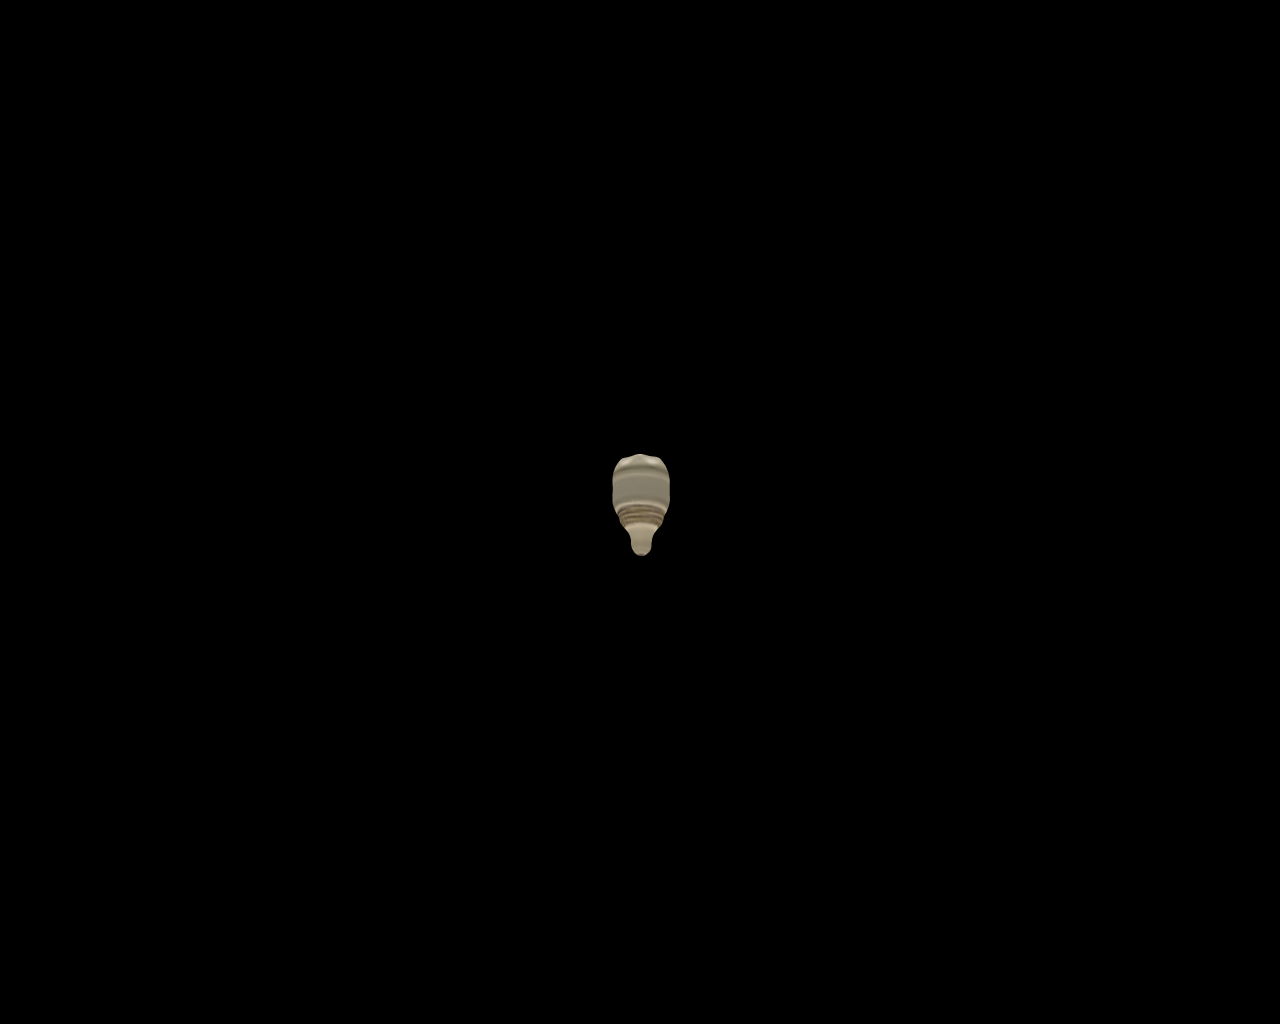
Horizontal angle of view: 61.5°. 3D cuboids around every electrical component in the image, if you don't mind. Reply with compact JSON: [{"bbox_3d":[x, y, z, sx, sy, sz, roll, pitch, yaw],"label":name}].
[{"bbox_3d":[0.001,-0.003,0.650,0.035,0.061,0.035,0,-19,0],"label":"electrical component"}]
